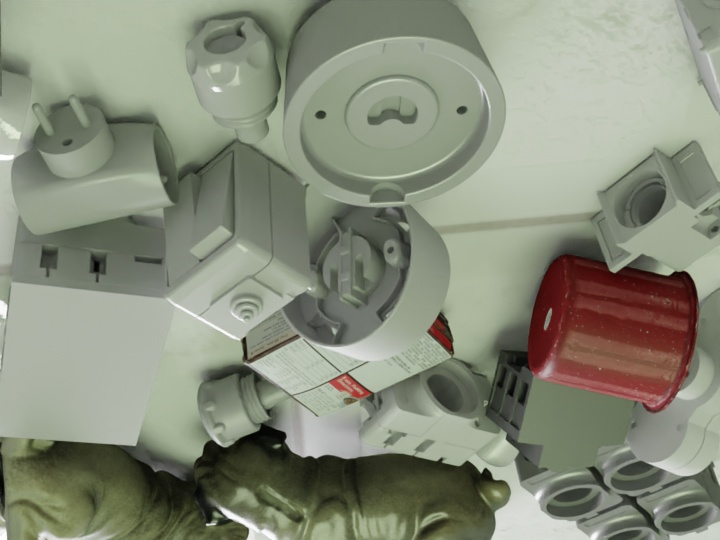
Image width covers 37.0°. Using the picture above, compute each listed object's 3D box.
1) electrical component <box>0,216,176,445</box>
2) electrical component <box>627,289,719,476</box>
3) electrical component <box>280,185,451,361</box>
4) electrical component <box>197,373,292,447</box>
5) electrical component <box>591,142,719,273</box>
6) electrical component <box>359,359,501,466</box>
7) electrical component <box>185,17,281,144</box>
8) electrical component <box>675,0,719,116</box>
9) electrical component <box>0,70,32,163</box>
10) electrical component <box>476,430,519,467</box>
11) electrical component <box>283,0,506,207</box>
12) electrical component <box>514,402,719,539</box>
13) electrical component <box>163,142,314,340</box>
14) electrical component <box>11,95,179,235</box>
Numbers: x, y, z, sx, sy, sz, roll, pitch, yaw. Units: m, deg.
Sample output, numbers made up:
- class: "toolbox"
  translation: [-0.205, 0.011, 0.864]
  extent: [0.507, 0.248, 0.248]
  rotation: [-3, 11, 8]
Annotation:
- class: "electrical component"
  translation: [-0.167, 0.037, 0.649]
  extent: [0.089, 0.061, 0.150]
  rotation: [7, 137, -17]
- class: "electrical component"
  translation: [0.227, 0.071, 0.733]
  extent: [0.074, 0.052, 0.138]
  rotation: [24, 102, -32]
- class: "electrical component"
  translation: [0.000, 0.000, 0.612]
  extent: [0.099, 0.099, 0.064]
  rotation: [-31, 140, 24]
- class: "electrical component"
  translation: [-0.078, 0.091, 0.741]
  extent: [0.062, 0.048, 0.048]
  rotation: [-22, 138, 5]
- class: "electrical component"
  translation: [0.184, -0.032, 0.645]
  extent: [0.064, 0.042, 0.081]
  rotation: [25, 130, -35]
- class: "electrical component"
  translation: [0.050, 0.097, 0.764]
  extent: [0.089, 0.050, 0.055]
  rotation: [18, 134, -27]
- class: "electrical component"
  translation: [-0.060, -0.091, 0.535]
  extent: [0.043, 0.043, 0.062]
  rotation: [-10, 141, 2]
- class: "electrical component"
  translation: [0.203, -0.110, 0.544]
  extent: [0.061, 0.061, 0.096]
  rotation: [-23, 137, 16]
- class: "electrical component"
  translation: [-0.210, -0.071, 0.531]
  extent: [0.077, 0.044, 0.079]
  rotation: [14, 135, -23]
- class: "electrical component"
  translation: [0.112, 0.113, 0.798]
  extent: [0.045, 0.045, 0.055]
  rotation: [16, 133, -26]
- class: "electrical component"
  translation: [0.013, -0.090, 0.535]
  extent: [0.108, 0.060, 0.108]
  rotation: [-5, 139, -4]
- class: "electrical component"
  translation: [0.212, 0.167, 0.864]
  extent: [0.105, 0.060, 0.186]
  rotation: [-29, 135, 22]
- class: "electrical component"
  translation: [-0.069, -0.013, 0.582]
  extent: [0.062, 0.096, 0.061]
  rotation: [-35, 131, 27]
- class: "electrical component"
  translation: [-0.143, -0.059, 0.556]
  extent: [0.077, 0.044, 0.079]
  rotation: [-12, 139, 4]
